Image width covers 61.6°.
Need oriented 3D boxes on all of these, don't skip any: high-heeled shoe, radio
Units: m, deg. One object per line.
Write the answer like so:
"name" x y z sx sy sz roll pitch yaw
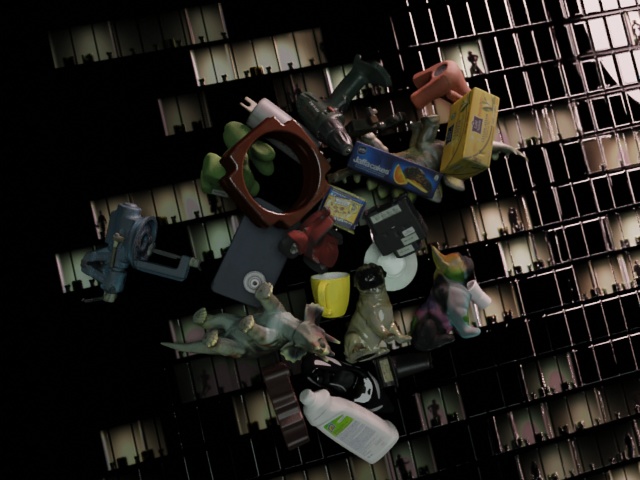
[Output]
"high-heeled shoe" 0.069 0.320 1.172 0.249 0.145 0.086 28 84 -2
"radio" -0.140 0.032 1.205 0.131 0.073 0.229 25 85 -5

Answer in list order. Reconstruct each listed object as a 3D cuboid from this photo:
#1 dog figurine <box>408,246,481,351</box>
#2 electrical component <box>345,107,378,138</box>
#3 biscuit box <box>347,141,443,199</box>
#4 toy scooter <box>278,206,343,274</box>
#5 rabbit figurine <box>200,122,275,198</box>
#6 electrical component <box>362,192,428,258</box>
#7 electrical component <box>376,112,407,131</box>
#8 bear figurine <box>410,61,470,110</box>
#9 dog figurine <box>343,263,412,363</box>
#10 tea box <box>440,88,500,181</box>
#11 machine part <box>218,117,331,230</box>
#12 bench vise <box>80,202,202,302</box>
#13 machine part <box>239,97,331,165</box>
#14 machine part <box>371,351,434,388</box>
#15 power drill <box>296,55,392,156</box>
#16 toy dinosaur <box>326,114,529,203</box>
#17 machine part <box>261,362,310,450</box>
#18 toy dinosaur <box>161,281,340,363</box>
"dog figurine" 0.273 0.127 1.228 0.192 0.108 0.219 -19 76 12
"electrical component" 0.094 -0.267 1.241 0.078 0.102 0.045 -11 84 -17
"biscuit box" 0.160 -0.152 1.173 0.203 0.059 0.062 21 97 -1
"toy scooter" -0.002 -0.004 1.174 0.075 0.183 0.135 39 94 35
"rabbit figurine" -0.179 -0.187 1.195 0.159 0.121 0.170 9 70 -4
"electrical component" 0.174 -0.026 1.205 0.115 0.058 0.134 -23 106 24
"electrical component" 0.170 -0.278 1.264 0.063 0.094 0.021 -23 92 30
"bear figurine" 0.323 -0.326 1.275 0.195 0.132 0.120 40 44 -31
"dog figurine" 0.098 0.166 1.223 0.172 0.121 0.191 -30 63 16
"tea box" 0.320 -0.224 1.150 0.068 0.098 0.169 17 72 -15
"machine part" -0.094 -0.137 1.128 0.201 0.087 0.201 -47 109 -20
"bench vise" -0.380 0.043 1.152 0.241 0.129 0.223 15 83 2
"machine part" -0.080 -0.244 1.227 0.243 0.079 0.079 37 83 -4
"machine part" 0.193 0.290 1.235 0.139 0.039 0.084 -15 64 -8
"power drill" 0.061 -0.298 1.185 0.207 0.232 0.086 -49 137 2
"toy dinosaur" 0.246 -0.183 1.252 0.472 0.105 0.198 -15 96 2
"machine part" -0.072 0.349 1.140 0.056 0.179 0.179 -18 89 -10
"toy dinosaur" -0.141 0.204 1.150 0.192 0.405 0.131 44 44 -36
